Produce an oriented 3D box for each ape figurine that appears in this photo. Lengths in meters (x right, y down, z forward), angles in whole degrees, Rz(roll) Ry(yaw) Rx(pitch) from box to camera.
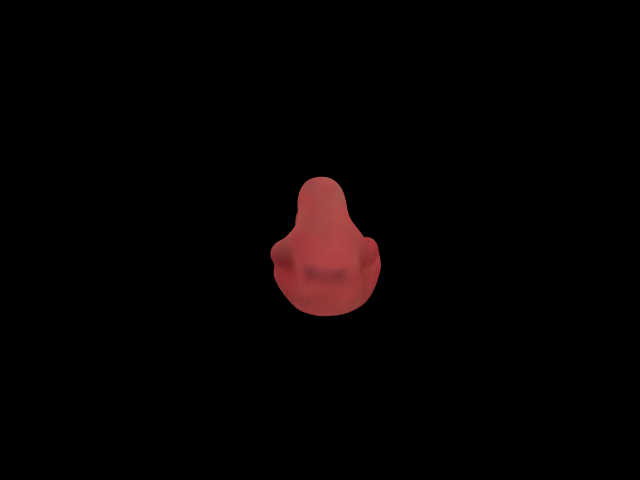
[{"bbox_3d":[0.004,0.001,0.400,0.077,0.092,0.076,2,14,8],"label":"ape figurine"}]
